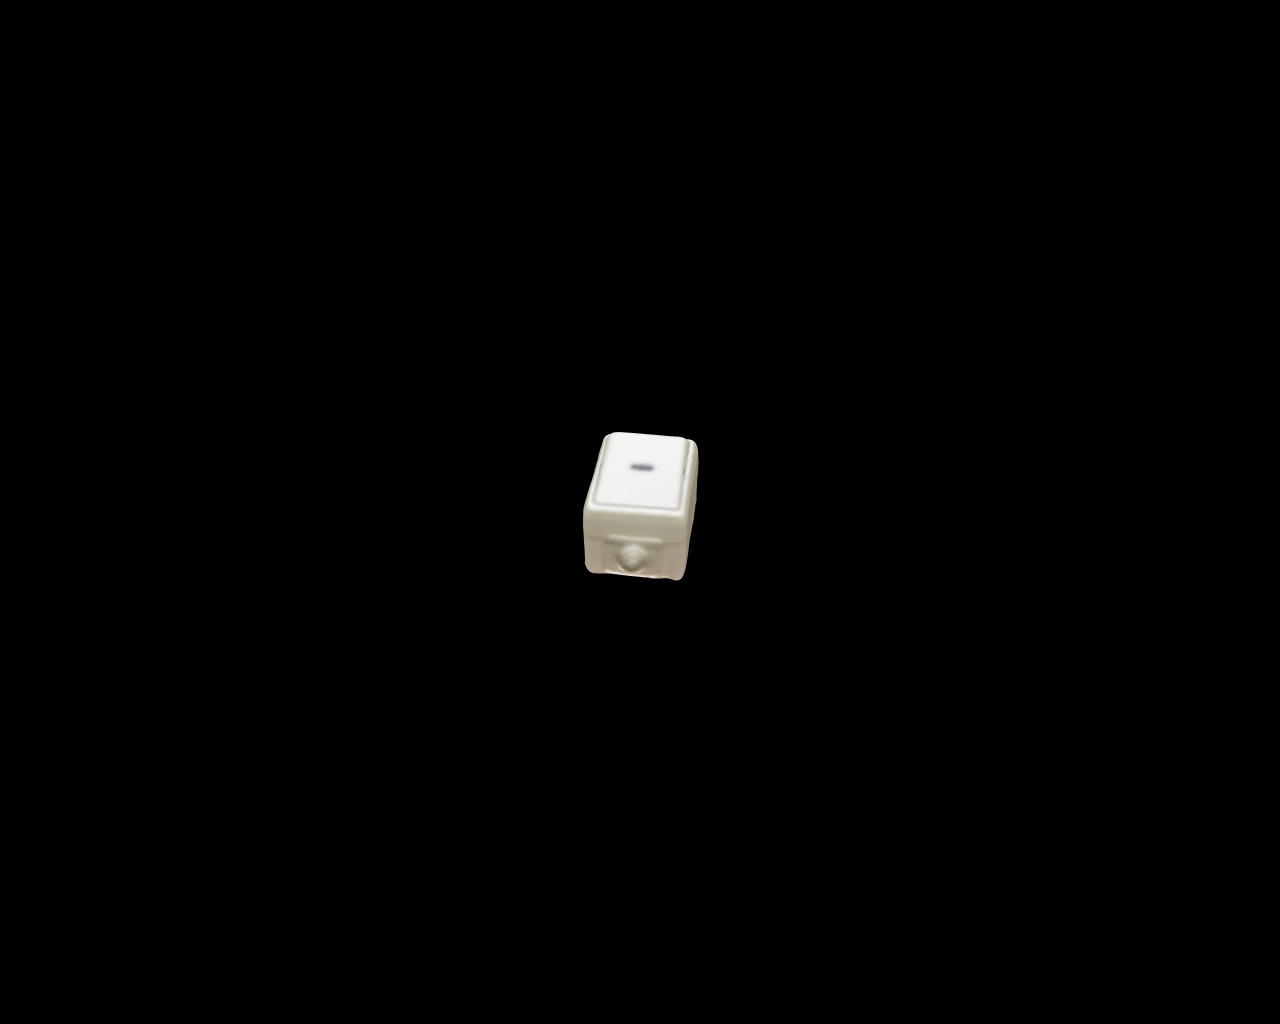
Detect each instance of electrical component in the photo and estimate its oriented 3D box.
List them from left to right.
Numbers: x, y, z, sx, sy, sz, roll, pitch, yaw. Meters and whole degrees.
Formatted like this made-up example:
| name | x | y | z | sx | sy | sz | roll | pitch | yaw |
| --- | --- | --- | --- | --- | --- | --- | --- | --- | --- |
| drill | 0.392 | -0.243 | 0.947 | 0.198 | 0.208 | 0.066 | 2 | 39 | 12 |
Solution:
| name | x | y | z | sx | sy | sz | roll | pitch | yaw |
| --- | --- | --- | --- | --- | --- | --- | --- | --- | --- |
| electrical component | 0.001 | -0.003 | 0.650 | 0.062 | 0.061 | 0.096 | 5 | 40 | 6 |
